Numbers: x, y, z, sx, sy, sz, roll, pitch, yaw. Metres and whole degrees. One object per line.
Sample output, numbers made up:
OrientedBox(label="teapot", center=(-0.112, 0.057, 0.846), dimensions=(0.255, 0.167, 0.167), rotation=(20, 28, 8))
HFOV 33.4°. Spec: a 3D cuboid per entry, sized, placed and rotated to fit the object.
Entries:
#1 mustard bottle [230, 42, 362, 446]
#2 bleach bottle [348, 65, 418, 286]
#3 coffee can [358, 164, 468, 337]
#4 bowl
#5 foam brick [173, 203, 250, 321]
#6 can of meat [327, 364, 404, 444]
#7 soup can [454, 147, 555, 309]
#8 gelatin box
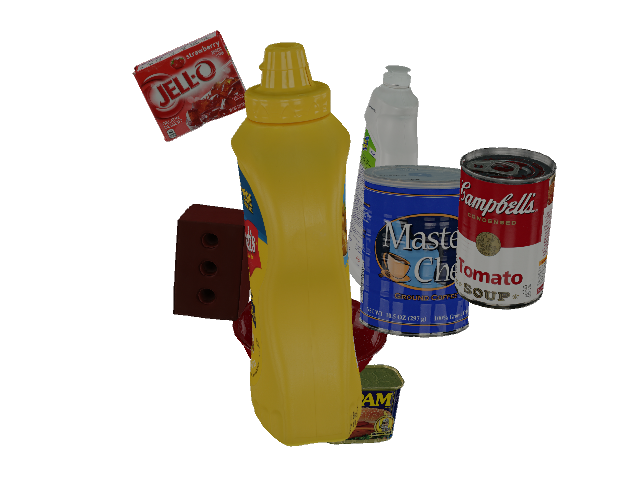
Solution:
OrientedBox(label="mustard bottle", center=(-0.012, -0.002, 0.532), dimensions=(0.058, 0.192, 0.096), rotation=(-4, 20, -4))
OrientedBox(label="bleach bottle", center=(0.078, -0.072, 1.225), dimensions=(0.068, 0.251, 0.103), rotation=(-2, 23, -18))
OrientedBox(label="coffee can", center=(0.088, 0.007, 0.976), dimensions=(0.103, 0.140, 0.103), rotation=(1, 12, 0))
OrientedBox(label="bowl", center=(-0.012, 0.112, 1.122), dimensions=(0.162, 0.055, 0.162), rotation=(3, 25, -2))
OrientedBox(label="foam brick", center=(-0.082, 0.016, 0.832), dimensions=(0.053, 0.078, 0.051), rotation=(6, 14, 6))
OrientedBox(label="can of meat", center=(0.048, 0.207, 1.344), dimensions=(0.102, 0.084, 0.057), rotation=(1, 23, -16))
OrientedBox(label="soup can", center=(0.133, -0.009, 0.780), dimensions=(0.068, 0.102, 0.068), rotation=(0, 24, 0))
OrientedBox(label="gelatin box", center=(-0.120, -0.144, 0.996), dimensions=(0.089, 0.073, 0.030), rotation=(-23, 23, 3))
